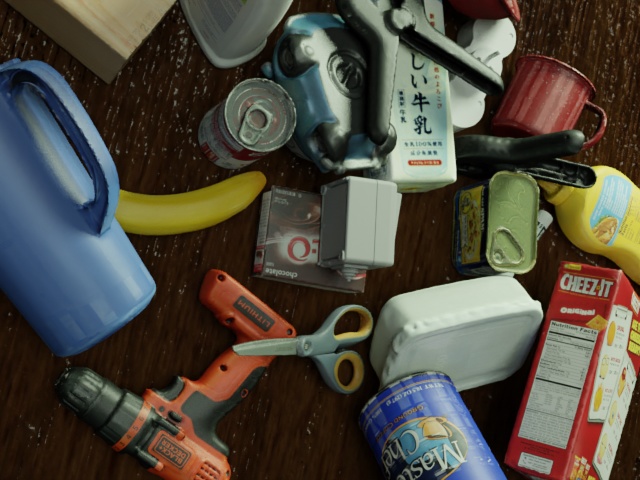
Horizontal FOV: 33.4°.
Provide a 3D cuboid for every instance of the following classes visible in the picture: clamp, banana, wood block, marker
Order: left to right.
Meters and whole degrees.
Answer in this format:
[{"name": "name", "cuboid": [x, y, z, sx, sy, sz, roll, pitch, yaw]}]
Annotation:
[{"name": "wood block", "cuboid": [-0.239, -0.249, 0.966, 0.206, 0.091, 0.090, 39, 71, -12]}, {"name": "banana", "cuboid": [-0.144, -0.038, 1.006, 0.197, 0.037, 0.069, 3, 84, -20]}, {"name": "clamp", "cuboid": [0.081, -0.203, 1.024, 0.164, 0.036, 0.210, -17, 81, -29]}, {"name": "clamp", "cuboid": [0.202, -0.081, 1.101, 0.120, 0.172, 0.039, 41, 59, -53]}, {"name": "marker", "cuboid": [0.210, 0.018, 1.143, 0.020, 0.020, 0.121, 41, 72, -12]}]

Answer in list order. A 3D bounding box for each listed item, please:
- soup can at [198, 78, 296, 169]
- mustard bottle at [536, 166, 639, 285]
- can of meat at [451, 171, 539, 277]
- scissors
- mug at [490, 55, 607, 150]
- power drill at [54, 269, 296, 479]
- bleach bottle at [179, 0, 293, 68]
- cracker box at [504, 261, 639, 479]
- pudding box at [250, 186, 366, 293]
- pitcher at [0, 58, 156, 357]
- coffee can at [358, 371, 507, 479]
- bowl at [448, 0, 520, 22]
[{"name": "soup can", "cuboid": [-0.071, -0.107, 1.006, 0.068, 0.102, 0.068, 2, 83, -21]}, {"name": "mustard bottle", "cuboid": [0.317, -0.026, 1.166, 0.191, 0.058, 0.096, 29, 73, -16]}, {"name": "can of meat", "cuboid": [0.177, -0.013, 1.099, 0.057, 0.084, 0.102, 7, 81, -20]}, {"name": "scissors", "cuboid": [-0.010, 0.117, 1.004, 0.201, 0.016, 0.096, -20, 108, -50]}, {"name": "mug", "cuboid": [0.243, -0.132, 1.129, 0.117, 0.093, 0.081, 25, 79, 15]}, {"name": "power drill", "cuboid": [-0.125, 0.122, 0.987, 0.184, 0.057, 0.187, 39, 75, -16]}, {"name": "bleach bottle", "cuboid": [-0.057, -0.234, 0.946, 0.068, 0.251, 0.102, -30, 95, -21]}, {"name": "cracker box", "cuboid": [0.263, 0.149, 1.078, 0.164, 0.072, 0.213, 39, 66, -56]}, {"name": "pudding box", "cuboid": [-0.007, 0.001, 1.052, 0.113, 0.039, 0.090, 10, 81, -20]}, {"name": "pitcher", "cuboid": [-0.241, -0.028, 0.912, 0.145, 0.149, 0.243, -36, 101, -15]}, {"name": "coffee can", "cuboid": [0.110, 0.210, 1.005, 0.102, 0.103, 0.140, -10, 50, -21]}, {"name": "bowl", "cuboid": [0.147, -0.286, 1.088, 0.055, 0.162, 0.162, -22, 93, 19]}]
